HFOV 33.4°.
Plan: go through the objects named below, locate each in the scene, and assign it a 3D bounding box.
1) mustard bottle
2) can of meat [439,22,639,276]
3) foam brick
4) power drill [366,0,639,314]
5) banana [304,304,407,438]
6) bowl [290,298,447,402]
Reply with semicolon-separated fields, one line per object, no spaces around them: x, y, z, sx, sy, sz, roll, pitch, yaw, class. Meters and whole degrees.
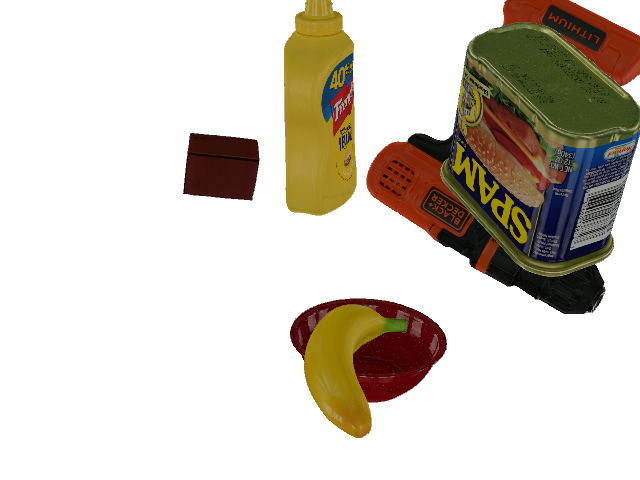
0.000;-0.126;0.946;0.058;0.192;0.096;10;29;21;mustard bottle
0.108;-0.047;0.531;0.057;0.084;0.102;-17;47;-21;can of meat
-0.108;-0.081;1.166;0.078;0.051;0.053;5;29;-6;foam brick
0.146;-0.065;0.727;0.184;0.188;0.057;33;10;14;power drill
0.021;0.090;0.828;0.070;0.037;0.197;6;21;11;banana
0.048;0.120;1.107;0.162;0.055;0.162;2;25;-1;bowl
